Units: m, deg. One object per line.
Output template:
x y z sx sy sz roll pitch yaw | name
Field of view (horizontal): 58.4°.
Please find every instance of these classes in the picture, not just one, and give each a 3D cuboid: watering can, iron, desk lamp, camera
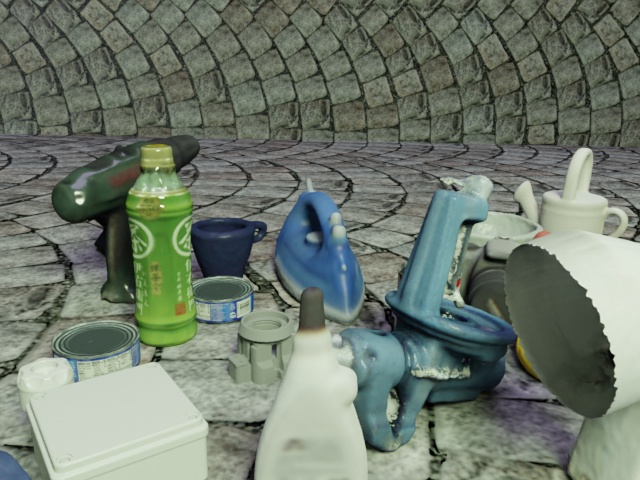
0.405 -0.054 0.937 0.172 0.194 0.101 7 18 17 | watering can
0.007 0.003 0.805 0.119 0.141 0.257 -3 17 -15 | iron
0.234 0.090 0.409 0.203 0.214 0.117 -3 17 -14 | desk lamp
0.207 0.055 0.721 0.143 0.101 0.137 7 17 17 | camera

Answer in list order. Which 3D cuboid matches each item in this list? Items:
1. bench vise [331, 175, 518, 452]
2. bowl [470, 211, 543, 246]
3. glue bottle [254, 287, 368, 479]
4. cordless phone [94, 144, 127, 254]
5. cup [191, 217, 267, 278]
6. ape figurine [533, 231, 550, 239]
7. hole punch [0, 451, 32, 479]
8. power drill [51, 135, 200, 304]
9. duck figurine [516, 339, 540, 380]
0.095 0.060 0.487 0.121 0.220 0.208 14 21 36 | bench vise
0.272 0.006 0.935 0.167 0.075 0.167 1 17 0 | bowl
-0.005 0.113 0.382 0.078 0.173 0.037 1 17 0 | glue bottle
-0.318 -0.068 0.936 0.094 0.185 0.147 -13 22 -39 | cordless phone
-0.126 0.021 0.815 0.118 0.095 0.091 -12 22 -38 | cup
0.319 0.033 0.819 0.076 0.092 0.078 6 17 15 | ape figurine
-0.183 0.177 0.296 0.100 0.091 0.109 11 19 30 | hole punch
-0.246 -0.031 0.778 0.075 0.208 0.230 11 19 28 | power drill
0.254 0.099 0.602 0.078 0.086 0.104 -4 18 -17 | duck figurine
